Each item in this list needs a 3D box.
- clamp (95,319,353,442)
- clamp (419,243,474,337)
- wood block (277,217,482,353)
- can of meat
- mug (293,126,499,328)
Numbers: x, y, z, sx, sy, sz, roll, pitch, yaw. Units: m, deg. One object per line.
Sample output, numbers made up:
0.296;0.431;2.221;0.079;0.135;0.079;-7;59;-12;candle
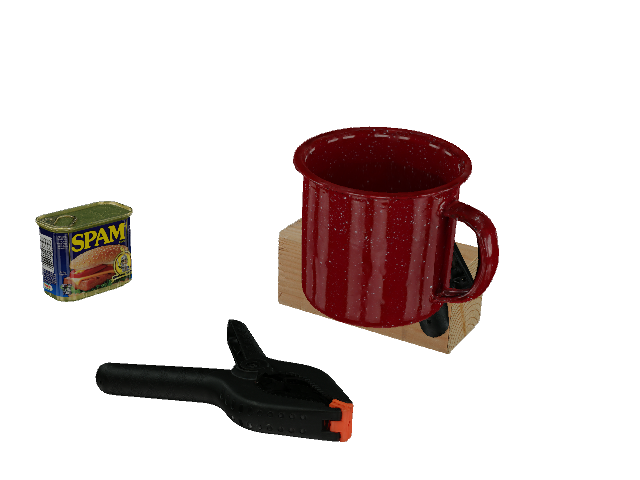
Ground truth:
-0.054;0.113;0.873;0.210;0.036;0.164;12;20;31;clamp
0.092;-0.003;0.921;0.039;0.171;0.120;-16;18;19;clamp
0.064;0.040;1.155;0.206;0.091;0.090;15;28;26;wood block
-0.251;0.011;1.146;0.058;0.084;0.101;18;25;40;can of meat
0.041;-0.003;0.565;0.117;0.081;0.093;19;31;30;mug
